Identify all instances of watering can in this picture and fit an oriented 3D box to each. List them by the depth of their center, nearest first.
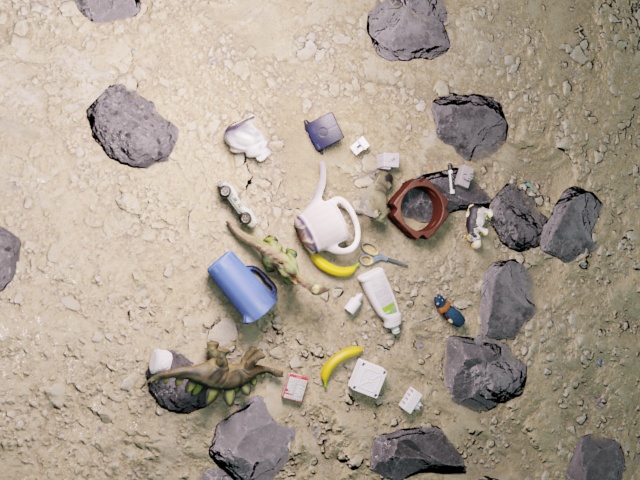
[{"bbox_3d":[0.006,-0.093,1.844,0.225,0.103,0.348,-26,88,-13],"label":"watering can"}]

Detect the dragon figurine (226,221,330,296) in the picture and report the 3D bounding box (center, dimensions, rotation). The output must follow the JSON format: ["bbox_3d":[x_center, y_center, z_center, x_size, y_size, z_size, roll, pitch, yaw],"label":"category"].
[{"bbox_3d":[-0.146,0.067,1.733,0.408,0.243,0.122,33,88,-14],"label":"dragon figurine"}]

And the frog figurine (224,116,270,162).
[{"bbox_3d":[-0.252,-0.336,1.780,0.136,0.125,0.158,-20,106,20],"label":"frog figurine"}]
